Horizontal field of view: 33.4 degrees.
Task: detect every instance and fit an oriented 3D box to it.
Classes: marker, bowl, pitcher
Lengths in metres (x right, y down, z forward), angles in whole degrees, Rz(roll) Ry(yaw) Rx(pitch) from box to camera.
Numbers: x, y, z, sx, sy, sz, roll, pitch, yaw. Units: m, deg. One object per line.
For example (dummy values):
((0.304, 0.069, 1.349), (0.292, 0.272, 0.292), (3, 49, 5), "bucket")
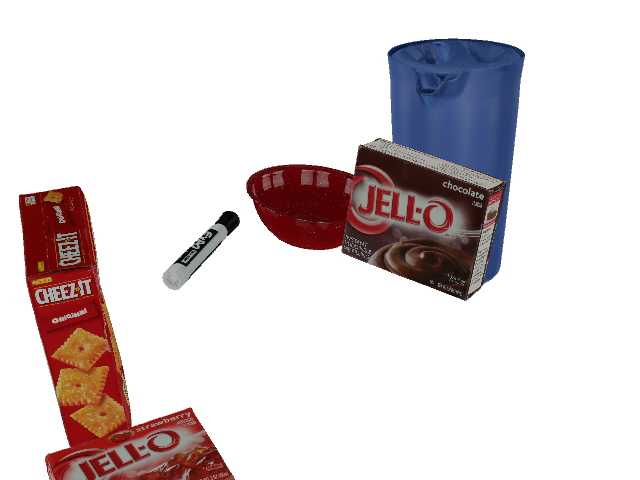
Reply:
((-0.104, 0.006, 0.953), (0.020, 0.020, 0.121), (0, 28, 25), "marker")
((-0.010, -0.034, 1.246), (0.162, 0.055, 0.162), (7, 26, -4), "bowl")
((0.139, -0.083, 1.096), (0.149, 0.243, 0.145), (-9, 25, -18), "pitcher")

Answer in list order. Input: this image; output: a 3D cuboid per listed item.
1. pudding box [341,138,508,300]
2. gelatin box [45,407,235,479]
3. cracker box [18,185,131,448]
((0.076, -0.018, 0.803), (0.114, 0.090, 0.039), (20, 27, 24), "pudding box")
((-0.099, 0.133, 0.585), (0.089, 0.030, 0.073), (-15, 28, -20), "gelatin box")
((-0.249, 0.076, 1.086), (0.072, 0.214, 0.164), (-11, 34, -12), "cracker box")
